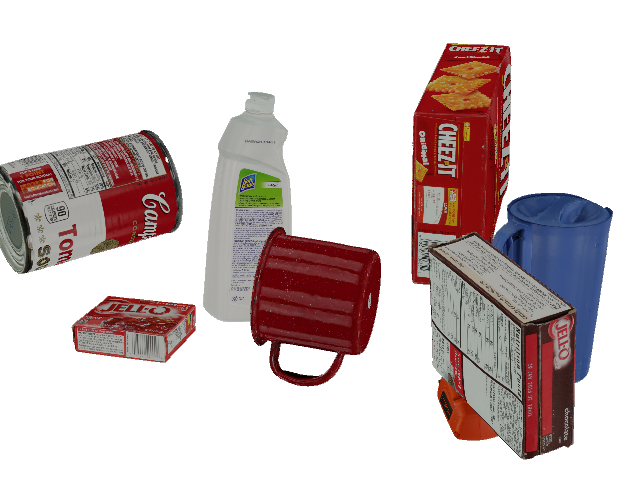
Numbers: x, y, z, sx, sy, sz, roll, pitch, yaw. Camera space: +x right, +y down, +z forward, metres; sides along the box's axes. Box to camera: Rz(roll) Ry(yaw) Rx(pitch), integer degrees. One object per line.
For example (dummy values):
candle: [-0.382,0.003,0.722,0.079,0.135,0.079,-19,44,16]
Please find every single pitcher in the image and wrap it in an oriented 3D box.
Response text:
pitcher: [0.300,0.068,1.411,0.149,0.243,0.145,4,21,12]

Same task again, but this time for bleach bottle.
bleach bottle: [-0.071,-0.038,1.184,0.102,0.251,0.068,-3,19,-30]

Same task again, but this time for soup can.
soup can: [-0.146,-0.025,0.659,0.102,0.068,0.069,-18,9,-30]

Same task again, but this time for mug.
mug: [-0.003,0.053,0.810,0.081,0.117,0.093,9,-13,12]

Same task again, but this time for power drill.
power drill: [0.167,0.118,1.149,0.057,0.188,0.184,-2,24,-4]

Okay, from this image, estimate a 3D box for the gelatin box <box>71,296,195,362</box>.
gelatin box: [-0.165,0.077,0.954,0.089,0.030,0.073,6,19,14]

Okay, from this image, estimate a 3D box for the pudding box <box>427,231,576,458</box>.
pudding box: [0.104,0.058,0.621,0.039,0.090,0.114,-14,28,-20]

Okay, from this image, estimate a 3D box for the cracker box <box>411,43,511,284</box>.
cracker box: [0.135,-0.077,0.996,0.072,0.164,0.213,5,27,14]
